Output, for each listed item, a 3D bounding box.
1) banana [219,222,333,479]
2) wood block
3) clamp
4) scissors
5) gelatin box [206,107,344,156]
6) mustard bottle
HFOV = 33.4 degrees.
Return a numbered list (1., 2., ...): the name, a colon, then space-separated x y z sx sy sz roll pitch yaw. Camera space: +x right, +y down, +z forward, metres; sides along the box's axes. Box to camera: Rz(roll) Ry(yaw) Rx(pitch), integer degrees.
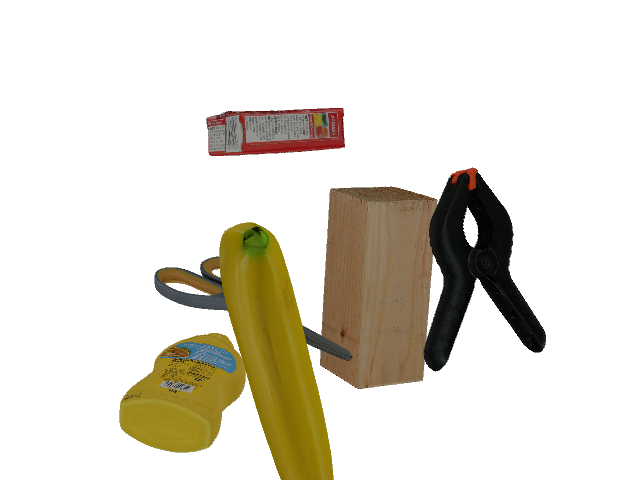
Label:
1. banana: -0.025 0.065 0.576 0.037 0.198 0.069 -11 30 4
2. wood block: 0.062 0.049 1.188 0.090 0.206 0.091 -3 14 -29
3. clamp: 0.124 0.028 0.905 0.120 0.171 0.039 -16 0 -33
4. scissors: -0.046 0.052 0.902 0.202 0.016 0.096 16 26 22
5. gelatin box: -0.033 -0.075 0.733 0.073 0.030 0.089 -5 5 -20
6. mustard bottle: -0.130 0.145 1.105 0.096 0.058 0.191 9 22 10
